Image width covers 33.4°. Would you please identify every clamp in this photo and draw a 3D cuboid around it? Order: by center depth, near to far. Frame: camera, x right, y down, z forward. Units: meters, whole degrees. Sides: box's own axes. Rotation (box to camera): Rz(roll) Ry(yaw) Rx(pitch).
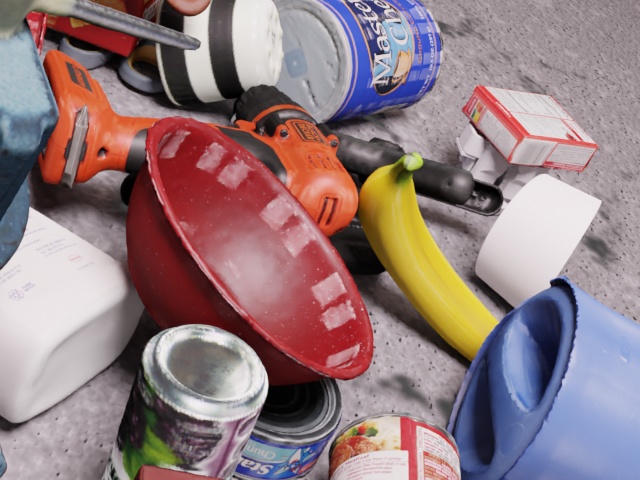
[{"bbox_3d":[-0.005,0.001,0.697,0.209,0.036,0.165,-4,36,-44],"label":"clamp"},{"bbox_3d":[0.048,-0.054,0.772,0.171,0.039,0.120,16,-3,12],"label":"clamp"}]

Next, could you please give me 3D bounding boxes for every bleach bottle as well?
[{"bbox_3d":[-0.214,-0.014,0.540,0.251,0.068,0.102,33,29,12],"label":"bleach bottle"}]

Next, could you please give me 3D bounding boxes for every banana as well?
[{"bbox_3d":[0.072,0.022,0.671,0.070,0.037,0.197,26,-25,55],"label":"banana"}]

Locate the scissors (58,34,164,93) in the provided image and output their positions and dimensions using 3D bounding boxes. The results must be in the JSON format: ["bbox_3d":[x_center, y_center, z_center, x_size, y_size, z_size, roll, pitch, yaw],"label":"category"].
[{"bbox_3d":[-0.128,-0.163,0.856,0.096,0.016,0.201,33,33,12],"label":"scissors"}]

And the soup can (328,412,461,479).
[{"bbox_3d":[0.035,0.141,0.508,0.068,0.069,0.102,22,33,-11],"label":"soup can"}]

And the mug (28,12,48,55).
[{"bbox_3d":[-0.215,-0.094,0.640,0.081,0.093,0.117,12,72,-17],"label":"mug"}]

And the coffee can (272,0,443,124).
[{"bbox_3d":[0.022,-0.150,0.875,0.103,0.103,0.140,43,34,21],"label":"coffee can"}]

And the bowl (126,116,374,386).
[{"bbox_3d":[-0.045,0.016,0.538,0.162,0.055,0.162,44,20,-20],"label":"bowl"}]

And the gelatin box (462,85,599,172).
[{"bbox_3d":[0.170,-0.089,0.863,0.089,0.030,0.073,3,39,-35],"label":"gelatin box"}]

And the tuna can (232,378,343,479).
[{"bbox_3d":[-0.032,0.085,0.567,0.086,0.034,0.086,20,33,-14],"label":"tuna can"}]

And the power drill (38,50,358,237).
[{"bbox_3d":[-0.081,-0.069,0.672,0.187,0.057,0.184,8,23,-22],"label":"power drill"}]

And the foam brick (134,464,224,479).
[{"bbox_3d":[-0.060,0.138,0.430,0.051,0.078,0.053,16,34,-17],"label":"foam brick"}]

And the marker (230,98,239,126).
[{"bbox_3d":[-0.060,-0.073,0.781,0.020,0.020,0.121,22,32,-12],"label":"marker"}]

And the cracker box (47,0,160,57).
[{"bbox_3d":[-0.212,-0.235,0.825,0.213,0.072,0.164,22,32,0],"label":"cracker box"}]

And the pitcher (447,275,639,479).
[{"bbox_3d":[0.199,0.139,0.597,0.242,0.149,0.145,27,8,-9],"label":"pitcher"}]
